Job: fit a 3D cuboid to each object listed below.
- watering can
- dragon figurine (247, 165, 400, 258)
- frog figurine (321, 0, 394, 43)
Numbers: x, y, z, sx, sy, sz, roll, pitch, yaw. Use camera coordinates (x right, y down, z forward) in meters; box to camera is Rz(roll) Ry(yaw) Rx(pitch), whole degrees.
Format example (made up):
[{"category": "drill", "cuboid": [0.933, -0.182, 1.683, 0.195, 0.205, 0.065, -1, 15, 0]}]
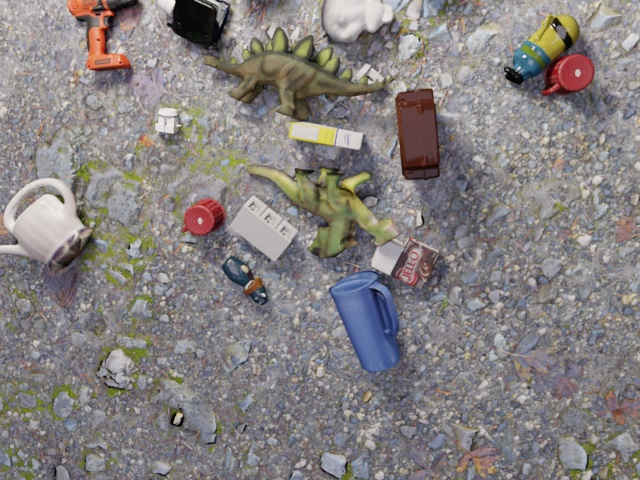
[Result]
[{"category": "watering can", "cuboid": [-0.762, -0.004, 1.385, 0.224, 0.105, 0.345, 44, 101, -4]}, {"category": "dragon figurine", "cuboid": [0.004, -0.065, 1.298, 0.411, 0.123, 0.240, 7, 106, 22]}, {"category": "frog figurine", "cuboid": [0.086, -0.523, 1.194, 0.160, 0.122, 0.138, 15, 84, 14]}]
